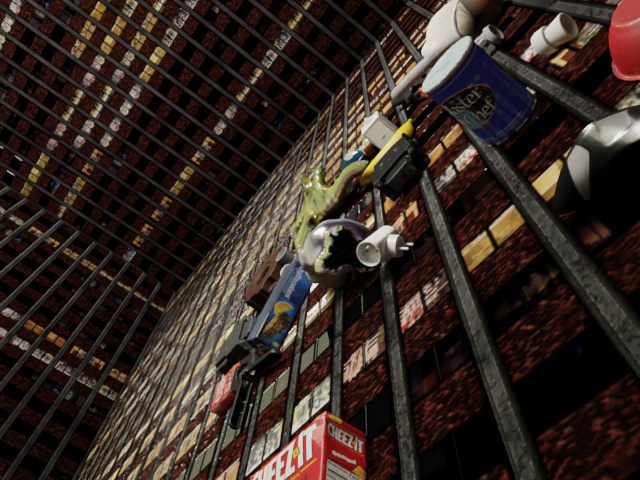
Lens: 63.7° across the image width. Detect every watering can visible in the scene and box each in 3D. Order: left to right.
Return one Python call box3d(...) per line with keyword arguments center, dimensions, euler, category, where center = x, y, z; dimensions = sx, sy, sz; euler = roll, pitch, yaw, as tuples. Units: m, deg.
box3d(center=(0.310, -0.490, 1.247), dimensions=(0.350, 0.103, 0.224), euler=(-56, 15, -11), category="watering can")

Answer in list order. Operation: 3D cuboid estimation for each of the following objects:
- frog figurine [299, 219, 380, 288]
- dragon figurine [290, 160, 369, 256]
box3d(center=(0.028, 0.025, 0.957), dimensions=(0.138, 0.123, 0.158), euler=(-24, -2, -14), category="frog figurine")
box3d(center=(0.004, -0.067, 1.322), dimensions=(0.408, 0.122, 0.245), euler=(170, 117, -72), category="dragon figurine")
